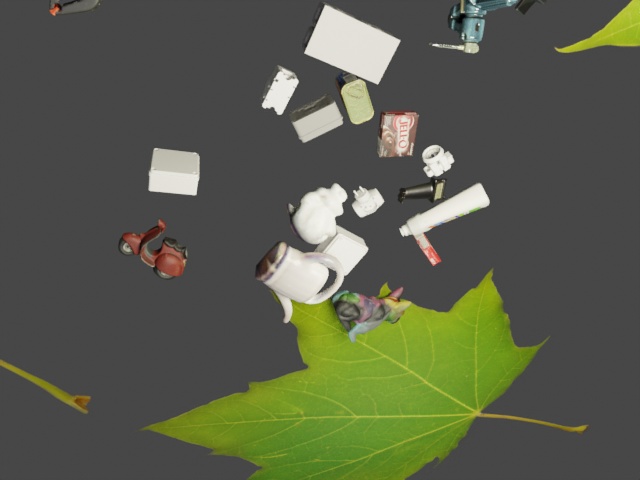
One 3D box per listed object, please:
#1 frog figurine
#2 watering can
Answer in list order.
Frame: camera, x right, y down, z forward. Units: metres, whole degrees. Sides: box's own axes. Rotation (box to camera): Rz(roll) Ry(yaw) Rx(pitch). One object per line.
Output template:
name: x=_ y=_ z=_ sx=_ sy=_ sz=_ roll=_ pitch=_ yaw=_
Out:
frog figurine: x=0.004 y=-0.067 z=1.339 sx=0.158 sy=0.125 sz=0.136 roll=-26 pitch=107 yaw=19
watering can: x=-0.084 y=0.123 z=1.444 sx=0.223 sy=0.106 sz=0.341 roll=31 pitch=132 yaw=-17
